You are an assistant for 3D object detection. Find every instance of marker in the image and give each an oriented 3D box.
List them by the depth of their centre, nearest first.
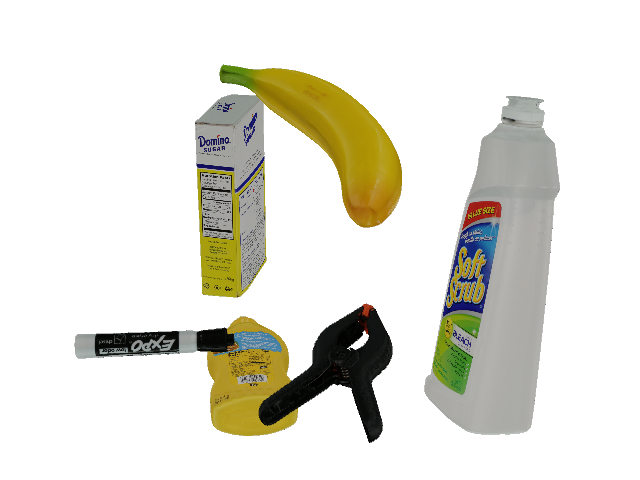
[{"bbox_3d":[-0.127,0.079,0.820,0.121,0.020,0.020,-2,0,-1],"label":"marker"}]

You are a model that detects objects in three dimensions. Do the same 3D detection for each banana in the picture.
[{"bbox_3d":[0.006,-0.062,0.654,0.069,0.037,0.198,-15,36,-23],"label":"banana"}]

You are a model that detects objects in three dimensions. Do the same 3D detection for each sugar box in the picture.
[{"bbox_3d":[-0.084,-0.043,1.020,0.048,0.176,0.093,4,25,13],"label":"sugar box"}]

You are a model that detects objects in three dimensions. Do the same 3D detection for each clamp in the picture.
[{"bbox_3d":[0.030,0.128,1.026,0.120,0.039,0.171,16,46,25],"label":"clamp"}]

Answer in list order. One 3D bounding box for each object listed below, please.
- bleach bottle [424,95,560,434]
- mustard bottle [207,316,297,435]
[{"bbox_3d":[0.136,0.015,0.818,0.068,0.251,0.103,2,13,-17],"label":"bleach bottle"},{"bbox_3d":[-0.084,0.147,1.244,0.096,0.058,0.191,-4,30,-6],"label":"mustard bottle"}]
